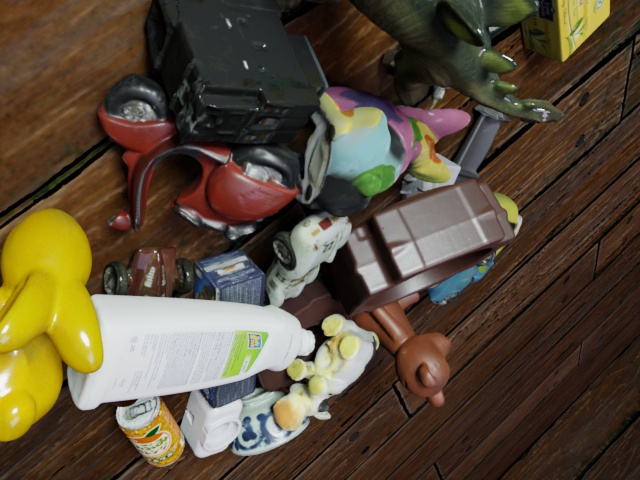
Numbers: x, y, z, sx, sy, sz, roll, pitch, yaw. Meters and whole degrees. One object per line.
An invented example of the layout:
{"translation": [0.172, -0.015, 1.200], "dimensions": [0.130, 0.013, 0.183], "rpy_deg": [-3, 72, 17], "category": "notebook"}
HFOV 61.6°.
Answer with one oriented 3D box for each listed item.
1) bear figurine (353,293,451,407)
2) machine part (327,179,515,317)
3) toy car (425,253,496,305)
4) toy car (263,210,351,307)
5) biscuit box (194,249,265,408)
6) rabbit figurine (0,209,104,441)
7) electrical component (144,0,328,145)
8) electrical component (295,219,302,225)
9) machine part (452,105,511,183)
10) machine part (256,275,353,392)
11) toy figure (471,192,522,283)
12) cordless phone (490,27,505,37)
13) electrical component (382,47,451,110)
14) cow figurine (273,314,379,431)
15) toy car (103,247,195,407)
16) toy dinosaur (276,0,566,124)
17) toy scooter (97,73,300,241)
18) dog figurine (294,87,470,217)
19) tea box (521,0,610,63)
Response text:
{"translation": [0.135, 0.134, 0.789], "dimensions": [0.132, 0.196, 0.120], "rpy_deg": [-42, 138, -10], "category": "bear figurine"}
{"translation": [0.116, 0.012, 0.667], "dimensions": [0.201, 0.087, 0.201], "rpy_deg": [-20, 166, -13], "category": "machine part"}
{"translation": [0.186, 0.019, 0.825], "dimensions": [0.103, 0.109, 0.161], "rpy_deg": [11, 123, -31], "category": "toy car"}
{"translation": [-0.025, 0.025, 0.609], "dimensions": [0.073, 0.056, 0.201], "rpy_deg": [-36, 170, -30], "category": "toy car"}
{"translation": [-0.113, 0.112, 0.647], "dimensions": [0.063, 0.059, 0.202], "rpy_deg": [-17, 131, -34], "category": "biscuit box"}
{"translation": [-0.243, 0.057, 0.432], "dimensions": [0.121, 0.163, 0.173], "rpy_deg": [28, 83, -39], "category": "rabbit figurine"}
{"translation": [-0.062, -0.139, 0.438], "dimensions": [0.134, 0.115, 0.058], "rpy_deg": [-11, 163, -37], "category": "electrical component"}
{"translation": [-0.001, -0.002, 0.687], "dimensions": [0.094, 0.021, 0.063], "rpy_deg": [7, 117, -47], "category": "electrical component"}
{"translation": [0.216, -0.127, 0.775], "dimensions": [0.084, 0.039, 0.138], "rpy_deg": [12, 115, -42], "category": "machine part"}
{"translation": [-0.029, 0.132, 0.747], "dimensions": [0.179, 0.056, 0.179], "rpy_deg": [-24, 135, -26], "category": "machine part"}
{"translation": [0.260, 0.006, 0.892], "dimensions": [0.180, 0.082, 0.089], "rpy_deg": [-52, 143, 8], "category": "toy figure"}
{"translation": [0.141, -0.298, 0.538], "dimensions": [0.146, 0.089, 0.184], "rpy_deg": [-41, 117, -26], "category": "cordless phone"}
{"translation": [0.119, -0.199, 0.617], "dimensions": [0.102, 0.045, 0.078], "rpy_deg": [15, 112, -48], "category": "electrical component"}
{"translation": [0.009, 0.186, 0.731], "dimensions": [0.167, 0.068, 0.098], "rpy_deg": [-53, 144, 7], "category": "cow figurine"}
{"translation": [-0.192, 0.098, 0.571], "dimensions": [0.089, 0.053, 0.202], "rpy_deg": [2, 121, -40], "category": "toy car"}
{"translation": [0.034, -0.226, 0.396], "dimensions": [0.471, 0.199, 0.105], "rpy_deg": [33, 86, -18], "category": "toy dinosaur"}
{"translation": [-0.116, -0.051, 0.479], "dimensions": [0.184, 0.075, 0.135], "rpy_deg": [23, 110, -23], "category": "toy scooter"}
{"translation": [0.073, -0.096, 0.565], "dimensions": [0.219, 0.192, 0.108], "rpy_deg": [-1, 117, -24], "category": "dog figurine"}
{"translation": [0.302, -0.322, 0.667], "dimensions": [0.098, 0.068, 0.169], "rpy_deg": [-46, 140, -3], "category": "tea box"}
